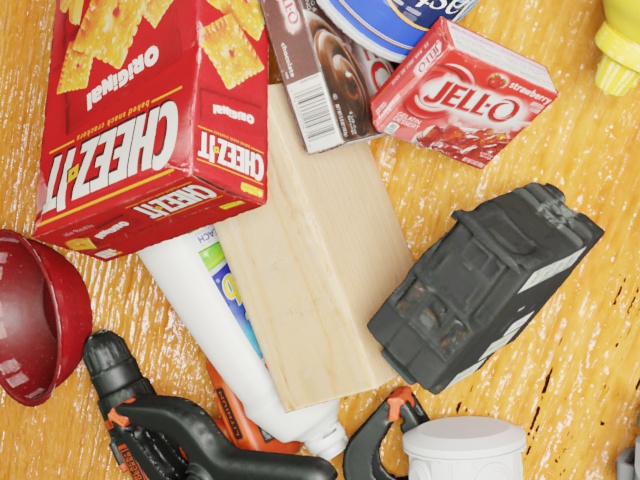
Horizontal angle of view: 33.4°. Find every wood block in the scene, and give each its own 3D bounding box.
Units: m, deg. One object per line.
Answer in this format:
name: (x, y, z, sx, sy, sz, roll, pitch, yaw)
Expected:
wood block: (-0.005, 0.001, 0.737, 0.090, 0.090, 0.206, -22, 88, 40)

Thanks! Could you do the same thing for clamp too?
clamp: (0.045, 0.192, 0.770, 0.120, 0.039, 0.171, -5, 97, 12)
clamp: (-0.080, 0.190, 0.811, 0.210, 0.036, 0.165, 25, 123, 30)

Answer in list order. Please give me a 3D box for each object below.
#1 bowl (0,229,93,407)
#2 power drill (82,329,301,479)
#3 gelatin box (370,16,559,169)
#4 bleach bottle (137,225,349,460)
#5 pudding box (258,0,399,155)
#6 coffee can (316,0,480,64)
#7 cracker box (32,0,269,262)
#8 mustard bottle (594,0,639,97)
bowl: (-0.253, 0.066, 0.968, 0.162, 0.055, 0.162, 12, 107, 45)
power drill: (-0.111, 0.139, 0.883, 0.188, 0.057, 0.184, -28, 87, 43)
gelatin box: (0.086, -0.085, 0.642, 0.073, 0.089, 0.030, -46, 40, 36)
bleach bottle: (-0.053, 0.049, 0.796, 0.068, 0.102, 0.251, -35, 88, 45)
pudding box: (0.014, -0.118, 0.690, 0.039, 0.089, 0.113, -12, 95, 42)
coffee can: (0.070, -0.186, 0.618, 0.141, 0.102, 0.103, -43, 75, 38)
cracker box: (-0.112, -0.110, 0.704, 0.164, 0.072, 0.213, -18, 63, 40)
mustard bottle: (0.193, -0.156, 0.532, 0.058, 0.096, 0.192, 40, 123, 22)
